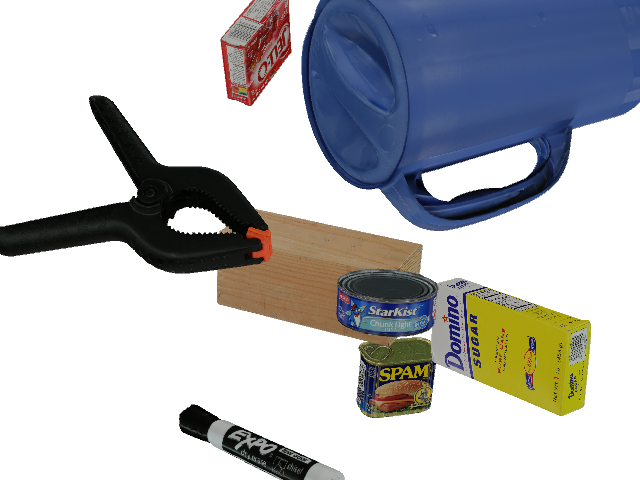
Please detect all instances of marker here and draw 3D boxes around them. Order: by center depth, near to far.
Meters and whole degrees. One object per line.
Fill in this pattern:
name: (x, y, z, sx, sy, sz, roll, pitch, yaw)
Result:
marker: (-0.038, 0.122, 0.622, 0.121, 0.020, 0.020, 17, 10, 37)

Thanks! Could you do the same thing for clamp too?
clamp: (-0.132, -0.036, 0.837, 0.210, 0.164, 0.036, 13, -32, 10)

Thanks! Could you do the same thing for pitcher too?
pitcher: (0.121, -0.112, 0.754, 0.242, 0.149, 0.145, -14, 32, -27)

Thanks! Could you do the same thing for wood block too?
wood block: (-0.003, 0.038, 1.174, 0.206, 0.091, 0.090, 13, 25, 20)

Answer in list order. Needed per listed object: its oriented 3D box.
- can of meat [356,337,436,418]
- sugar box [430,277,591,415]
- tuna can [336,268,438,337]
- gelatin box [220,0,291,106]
can of meat: (0.098, 0.178, 1.383, 0.102, 0.084, 0.057, -3, 24, -17)
sugar box: (0.191, 0.106, 1.098, 0.048, 0.093, 0.177, -12, 20, -42)
tuna can: (0.056, 0.052, 0.905, 0.086, 0.034, 0.086, 2, 15, -1)
gelatin box: (-0.059, -0.184, 1.009, 0.030, 0.089, 0.073, 20, -36, 17)
